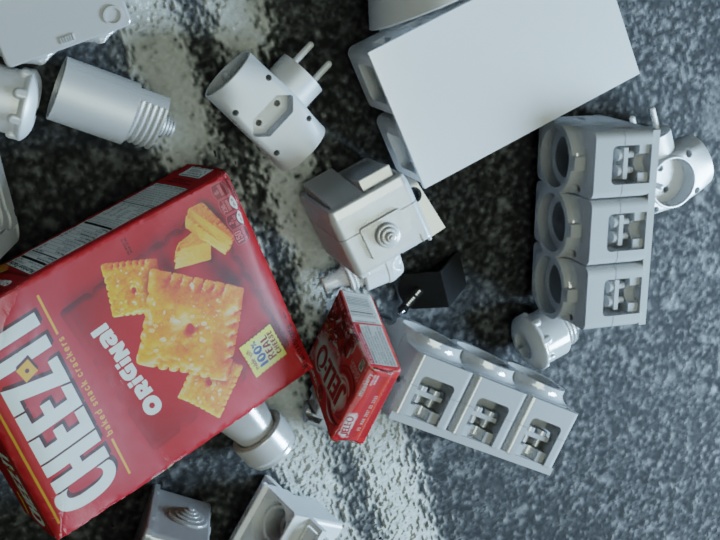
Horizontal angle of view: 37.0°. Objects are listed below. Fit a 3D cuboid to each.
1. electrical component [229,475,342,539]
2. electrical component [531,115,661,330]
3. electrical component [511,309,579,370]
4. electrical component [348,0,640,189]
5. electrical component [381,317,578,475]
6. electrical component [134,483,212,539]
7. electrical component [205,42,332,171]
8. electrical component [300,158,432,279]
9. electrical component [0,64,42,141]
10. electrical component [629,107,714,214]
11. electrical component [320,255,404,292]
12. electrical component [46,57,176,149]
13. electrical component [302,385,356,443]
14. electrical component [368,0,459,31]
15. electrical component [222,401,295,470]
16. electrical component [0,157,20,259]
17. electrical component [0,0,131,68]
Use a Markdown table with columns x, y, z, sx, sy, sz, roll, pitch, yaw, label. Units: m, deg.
| x | y | z | sx | sy | sz | roll | pitch | yaw | label |
| --- | --- | --- | --- | --- | --- | --- | --- | --- | --- |
| -0.071 | 0.234 | 0.834 | 0.063 | 0.079 | 0.121 | 25 | 96 | -46 | electrical component |
| 0.175 | -0.039 | 0.830 | 0.062 | 0.089 | 0.150 | -5 | 107 | -17 | electrical component |
| 0.158 | 0.049 | 0.875 | 0.062 | 0.048 | 0.048 | -25 | 112 | -19 | electrical component |
| 0.097 | -0.153 | 0.787 | 0.186 | 0.060 | 0.105 | -28 | 112 | -10 | electrical component |
| 0.082 | 0.093 | 0.835 | 0.150 | 0.089 | 0.061 | 23 | 97 | -23 | electrical component |
| -0.144 | 0.217 | 0.787 | 0.048 | 0.099 | 0.099 | 19 | 98 | -10 | electrical component |
| -0.054 | -0.123 | 0.752 | 0.079 | 0.043 | 0.077 | -47 | 114 | -2 | electrical component |
| 0.003 | -0.041 | 0.766 | 0.062 | 0.096 | 0.061 | -30 | 111 | -10 | electrical component |
| -0.238 | -0.112 | 0.690 | 0.062 | 0.048 | 0.048 | 14 | 100 | -15 | electrical component |
| 0.235 | -0.090 | 0.862 | 0.077 | 0.044 | 0.079 | -25 | 112 | -11 | electrical component |
| 0.000 | 0.000 | 0.811 | 0.061 | 0.035 | 0.035 | -22 | 111 | -9 | electrical component |
| -0.163 | -0.107 | 0.718 | 0.081 | 0.043 | 0.043 | 18 | 98 | -23 | electrical component |
| -0.017 | 0.109 | 0.833 | 0.046 | 0.040 | 0.040 | 21 | 97 | -17 | electrical component |
| 0.051 | -0.204 | 0.738 | 0.099 | 0.099 | 0.064 | -13 | 103 | -16 | electrical component |
| -0.081 | 0.117 | 0.809 | 0.045 | 0.045 | 0.055 | -39 | 114 | -5 | electrical component |
| -0.261 | -0.035 | 0.663 | 0.057 | 0.113 | 0.078 | -8 | 109 | 2 | electrical component |
| -0.199 | -0.183 | 0.673 | 0.100 | 0.048 | 0.099 | -23 | 121 | -12 | electrical component |
